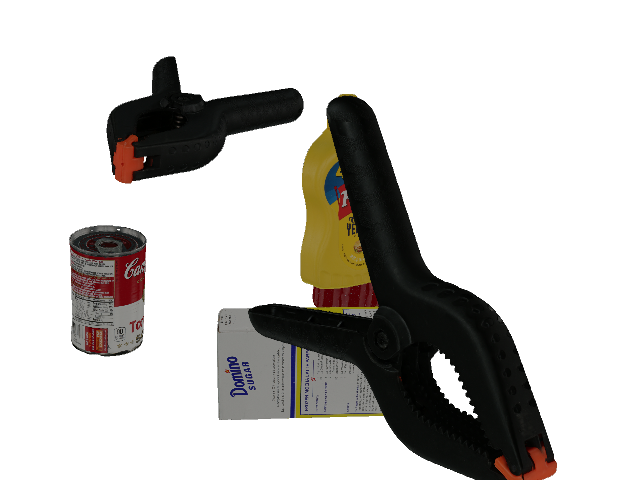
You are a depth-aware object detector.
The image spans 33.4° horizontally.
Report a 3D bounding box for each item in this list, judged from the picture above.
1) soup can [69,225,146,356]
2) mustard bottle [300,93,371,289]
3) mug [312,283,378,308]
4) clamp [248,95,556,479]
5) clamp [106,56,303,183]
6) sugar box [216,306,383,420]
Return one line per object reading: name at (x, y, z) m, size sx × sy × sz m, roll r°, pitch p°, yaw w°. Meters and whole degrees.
soup can at (-0.193, 0.046, 0.968) m, size 0.068 × 0.102 × 0.068 m, roll 4°, pitch 21°, yaw -2°
mustard bottle at (0.026, -0.051, 1.078) m, size 0.096 × 0.192 × 0.058 m, roll -10°, pitch 18°, yaw -34°
mug at (0.046, 0.042, 1.285) m, size 0.117 × 0.081 × 0.093 m, roll 1°, pitch 23°, yaw -10°
clamp at (0.043, 0.036, 0.544) m, size 0.036 × 0.165 × 0.210 m, roll -13°, pitch 42°, yaw -38°
clamp at (-0.102, -0.088, 0.746) m, size 0.120 × 0.039 × 0.171 m, roll 16°, pitch 28°, yaw 26°
sugar box at (0.000, 0.104, 0.910) m, size 0.176 × 0.093 × 0.048 m, roll 1°, pitch 27°, yaw -2°
